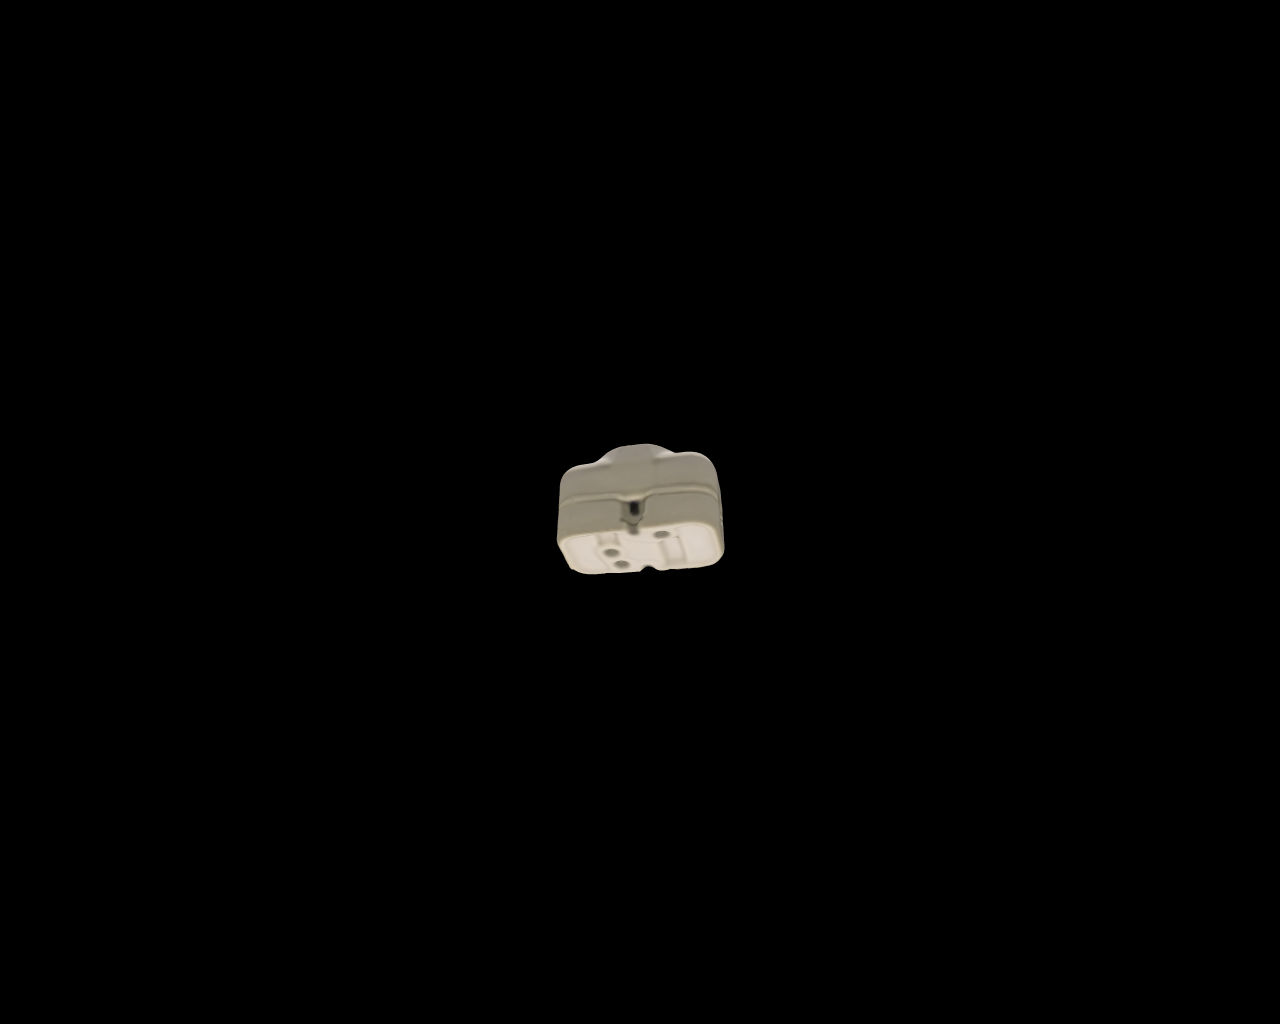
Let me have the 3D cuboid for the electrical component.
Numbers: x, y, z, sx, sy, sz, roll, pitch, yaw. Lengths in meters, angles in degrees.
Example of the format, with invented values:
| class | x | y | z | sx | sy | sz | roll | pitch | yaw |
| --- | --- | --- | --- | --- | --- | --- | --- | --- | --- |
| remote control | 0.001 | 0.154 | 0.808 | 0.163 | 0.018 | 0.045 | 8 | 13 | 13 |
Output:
| class | x | y | z | sx | sy | sz | roll | pitch | yaw |
| --- | --- | --- | --- | --- | --- | --- | --- | --- | --- |
| electrical component | 0.001 | -0.003 | 0.650 | 0.095 | 0.059 | 0.053 | -6 | -32 | 9 |
